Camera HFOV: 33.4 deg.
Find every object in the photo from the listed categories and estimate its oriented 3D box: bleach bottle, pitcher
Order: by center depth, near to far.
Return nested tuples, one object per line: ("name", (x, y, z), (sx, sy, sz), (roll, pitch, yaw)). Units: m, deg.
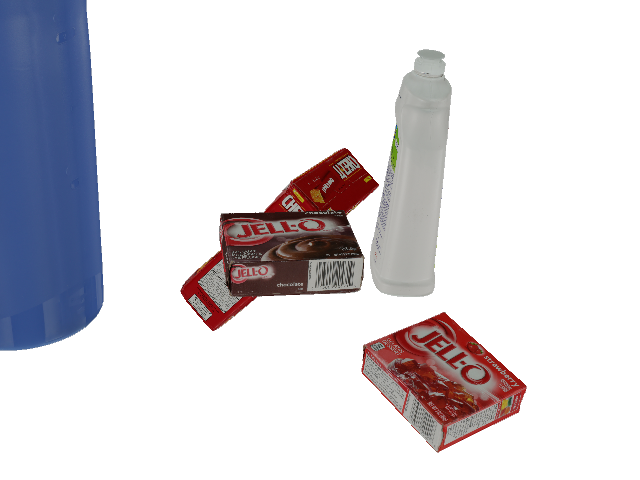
("pitcher", (-0.210, -0.052, 0.673), (0.149, 0.243, 0.145), (-6, 27, -10))
("bleach bottle", (0.099, -0.072, 1.115), (0.068, 0.251, 0.102), (3, 29, -6))

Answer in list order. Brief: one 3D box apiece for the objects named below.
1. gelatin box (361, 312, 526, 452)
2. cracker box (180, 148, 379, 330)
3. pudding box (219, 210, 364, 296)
("gelatin box", (0.082, 0.093, 0.724), (0.073, 0.030, 0.089), (-19, 44, -29))
("cracker box", (-0.049, -0.004, 1.256), (0.214, 0.072, 0.164), (-42, 0, 29))
("pudding box", (-0.026, 0.009, 0.901), (0.113, 0.039, 0.090), (0, 28, -11))
